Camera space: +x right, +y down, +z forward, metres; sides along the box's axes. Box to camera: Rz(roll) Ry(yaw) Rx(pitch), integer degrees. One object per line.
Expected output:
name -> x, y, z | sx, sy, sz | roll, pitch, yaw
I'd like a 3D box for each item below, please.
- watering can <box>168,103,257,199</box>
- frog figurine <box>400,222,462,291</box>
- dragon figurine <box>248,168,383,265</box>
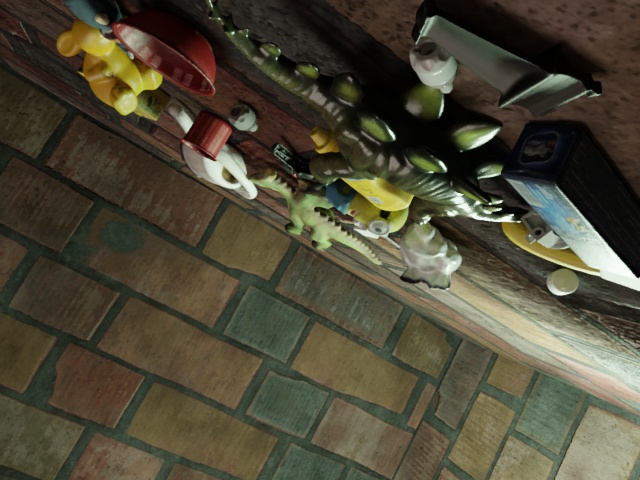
watering can -> -0.294, -0.230, 1.329 | 0.226, 0.105, 0.342 | 23, 160, 50
frog figurine -> 0.219, 0.011, 1.046 | 0.139, 0.124, 0.156 | 33, 143, 52
dragon figurine -> 0.004, -0.066, 1.313 | 0.411, 0.123, 0.240 | 28, 166, 3
